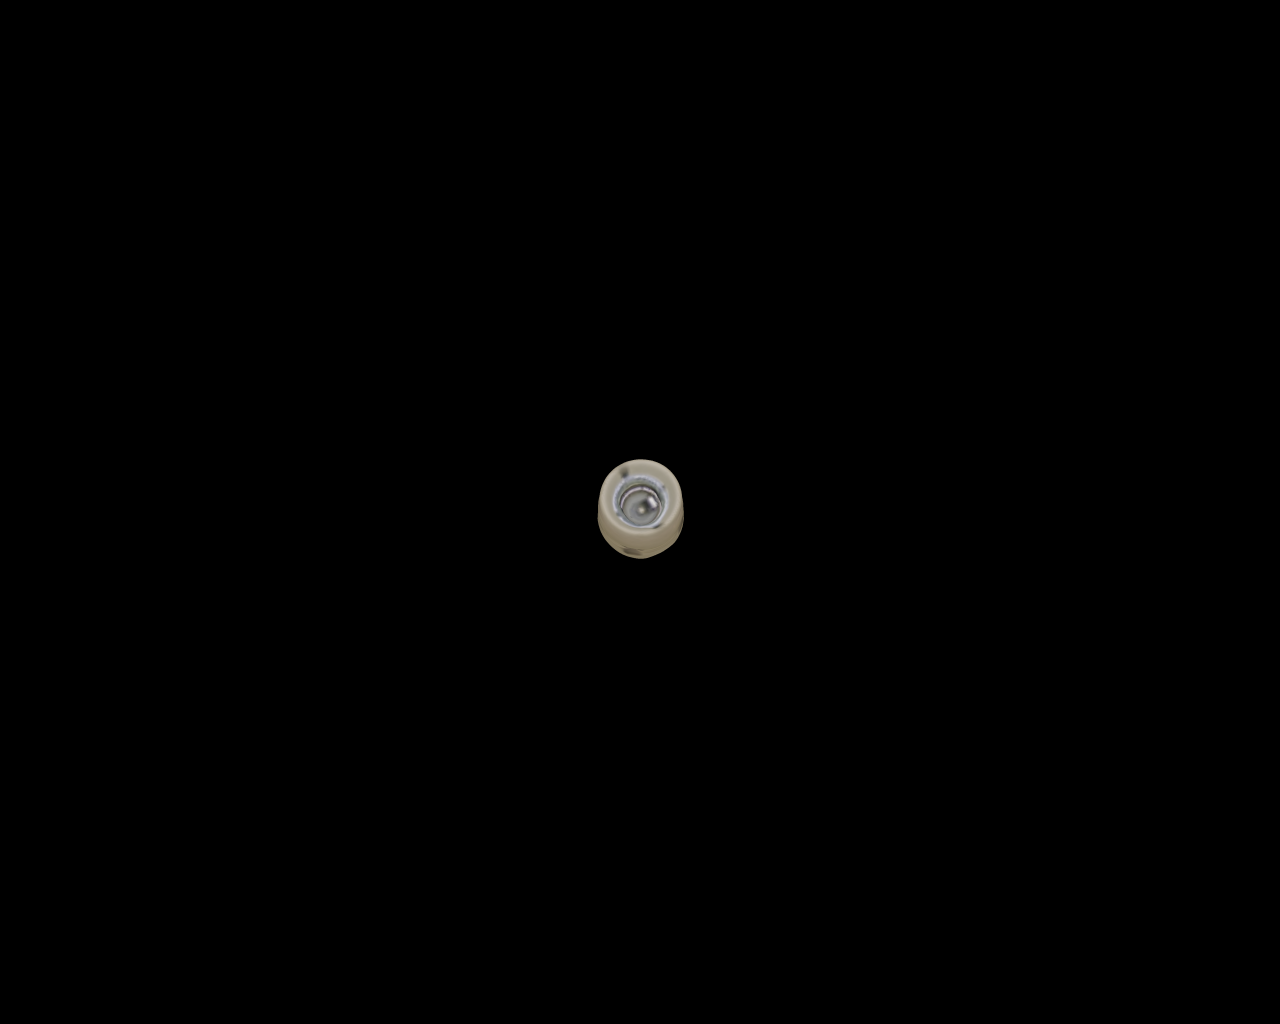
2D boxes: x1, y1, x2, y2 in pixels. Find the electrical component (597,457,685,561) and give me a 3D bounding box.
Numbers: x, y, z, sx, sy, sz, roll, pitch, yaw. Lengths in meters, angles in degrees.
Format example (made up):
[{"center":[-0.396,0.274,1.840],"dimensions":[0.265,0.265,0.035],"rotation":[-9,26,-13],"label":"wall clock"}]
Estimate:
[{"center":[0.001,-0.003,0.650],"dimensions":[0.055,0.055,0.047],"rotation":[0,-16,0],"label":"electrical component"}]
